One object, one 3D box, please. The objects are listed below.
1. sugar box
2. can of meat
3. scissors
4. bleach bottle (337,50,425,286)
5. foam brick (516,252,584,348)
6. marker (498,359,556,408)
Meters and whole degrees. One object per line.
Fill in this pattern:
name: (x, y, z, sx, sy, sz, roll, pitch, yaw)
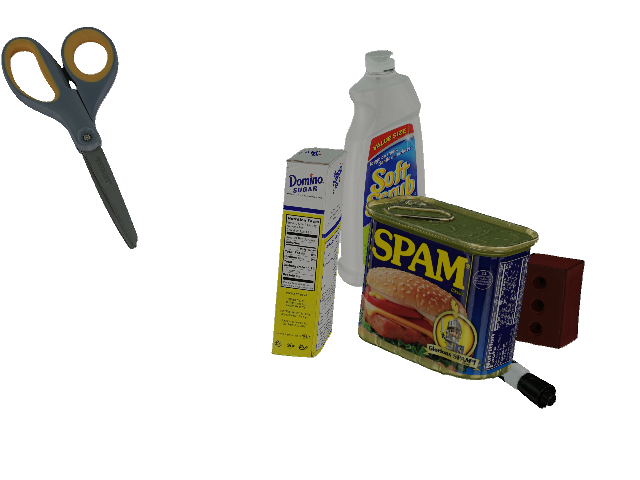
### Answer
sugar box: (-0.010, 0.009, 0.960, 0.048, 0.176, 0.093, 5, 12, 10)
can of meat: (0.071, 0.027, 0.631, 0.102, 0.084, 0.057, 21, 23, 39)
scissors: (-0.164, -0.090, 0.809, 0.096, 0.202, 0.016, -36, -18, -21)
bleach bottle: (0.062, -0.079, 1.165, 0.102, 0.251, 0.068, -10, 23, -13)
foam brick: (0.211, 0.056, 0.997, 0.053, 0.078, 0.051, 9, 15, 31)
marker: (0.132, 0.091, 0.806, 0.020, 0.020, 0.121, 0, 23, -35)
